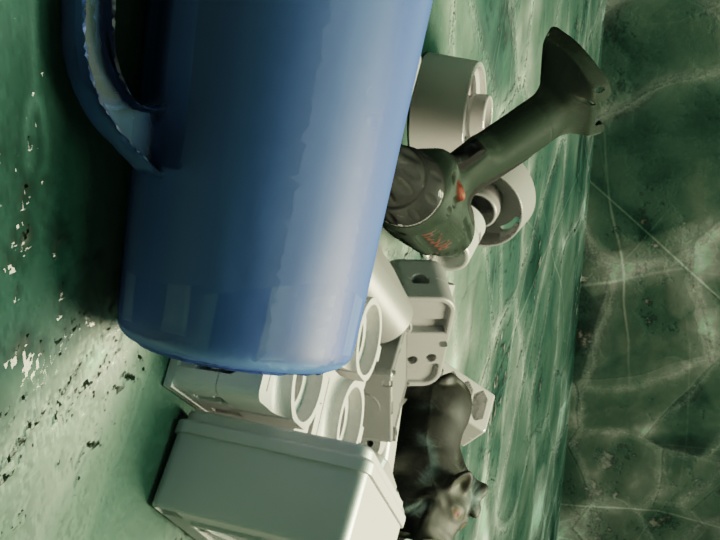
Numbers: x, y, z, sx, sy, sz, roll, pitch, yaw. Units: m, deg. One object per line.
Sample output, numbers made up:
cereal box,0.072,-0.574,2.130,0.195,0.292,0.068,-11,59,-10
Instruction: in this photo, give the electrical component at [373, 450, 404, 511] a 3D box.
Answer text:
electrical component,-0.008,0.176,0.788,0.059,0.054,0.095,-60,151,-33

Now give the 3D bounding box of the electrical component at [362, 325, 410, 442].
electrical component,0.003,0.075,0.797,0.096,0.061,0.061,-68,160,-62

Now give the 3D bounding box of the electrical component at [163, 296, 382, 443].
electrical component,-0.039,0.047,0.634,0.186,0.060,0.105,59,41,-65

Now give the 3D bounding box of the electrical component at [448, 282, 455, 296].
electrical component,0.052,0.031,0.948,0.055,0.055,0.047,-2,103,-73

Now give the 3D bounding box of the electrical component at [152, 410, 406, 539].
electrical component,-0.040,0.128,0.581,0.108,0.109,0.056,67,36,-60

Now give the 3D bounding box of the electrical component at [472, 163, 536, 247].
electrical component,0.127,-0.075,1.085,0.064,0.099,0.099,-52,146,-49

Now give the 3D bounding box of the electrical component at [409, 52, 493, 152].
electrical component,0.087,-0.141,0.976,0.108,0.060,0.108,8,90,-74

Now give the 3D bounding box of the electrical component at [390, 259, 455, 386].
electrical component,0.040,0.040,0.871,0.059,0.054,0.095,-101,-165,-50

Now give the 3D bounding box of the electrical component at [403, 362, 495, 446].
electrical component,0.072,0.132,1.037,0.076,0.083,0.047,-45,-164,45

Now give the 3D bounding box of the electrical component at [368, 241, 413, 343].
electrical component,0.000,0.000,0.763,0.077,0.043,0.079,54,19,-42

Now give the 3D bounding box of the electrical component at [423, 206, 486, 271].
electrical component,0.089,-0.032,1.043,0.055,0.055,0.047,81,27,-43

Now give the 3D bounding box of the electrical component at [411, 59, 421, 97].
electrical component,-0.013,-0.108,0.625,0.057,0.078,0.113,73,29,-60

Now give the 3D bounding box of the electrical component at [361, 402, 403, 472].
electrical component,0.003,0.131,0.838,0.079,0.044,0.077,16,82,-74
